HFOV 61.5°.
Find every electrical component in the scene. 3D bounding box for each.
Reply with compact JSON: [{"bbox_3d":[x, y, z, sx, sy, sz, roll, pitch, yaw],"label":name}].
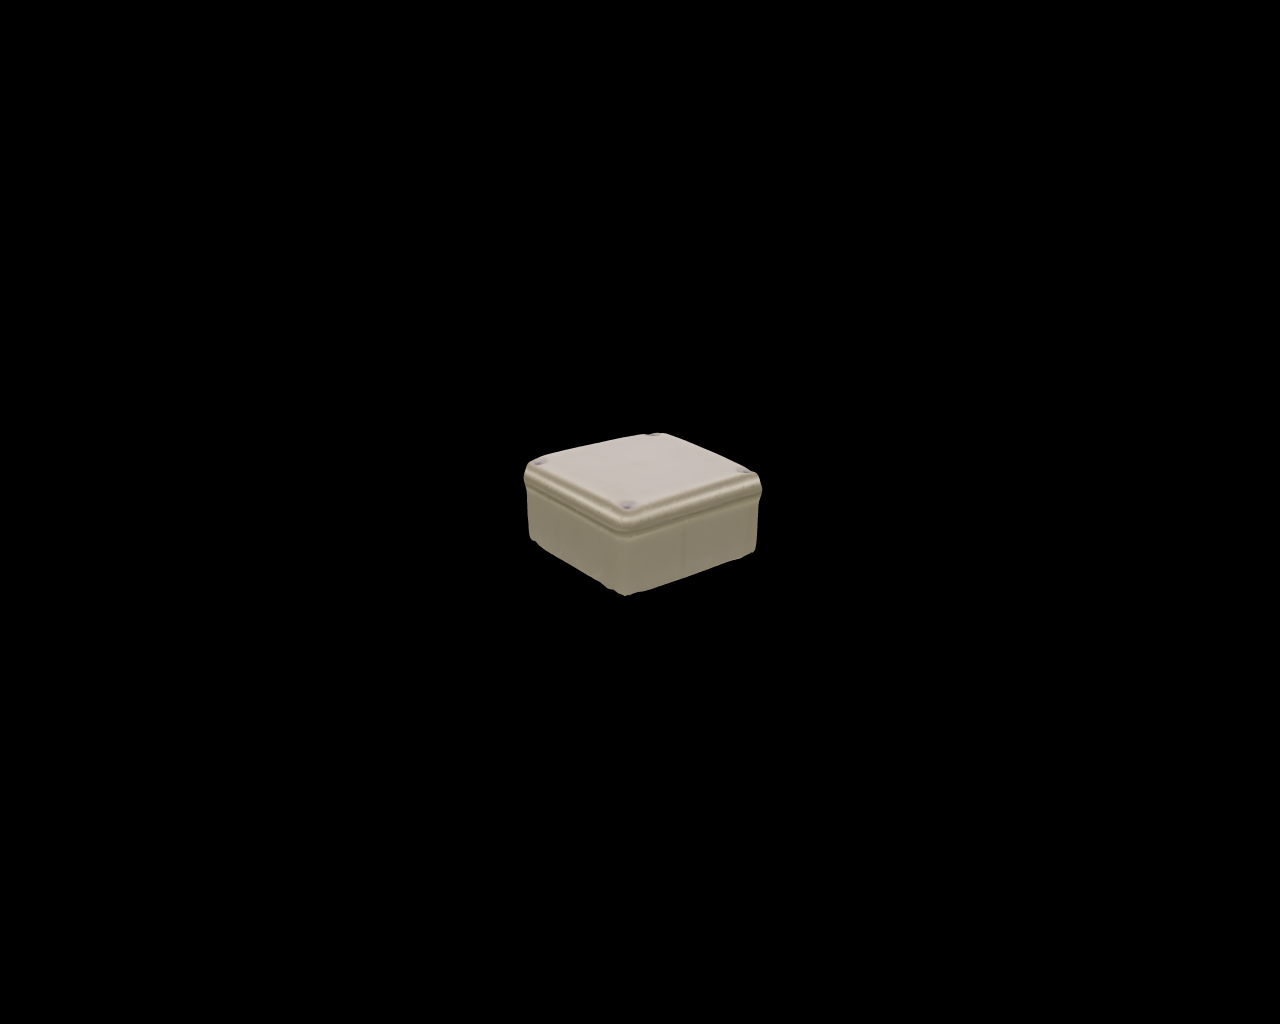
[{"bbox_3d":[0.001,-0.003,0.650,0.109,0.056,0.109,-16,27,-34],"label":"electrical component"}]
